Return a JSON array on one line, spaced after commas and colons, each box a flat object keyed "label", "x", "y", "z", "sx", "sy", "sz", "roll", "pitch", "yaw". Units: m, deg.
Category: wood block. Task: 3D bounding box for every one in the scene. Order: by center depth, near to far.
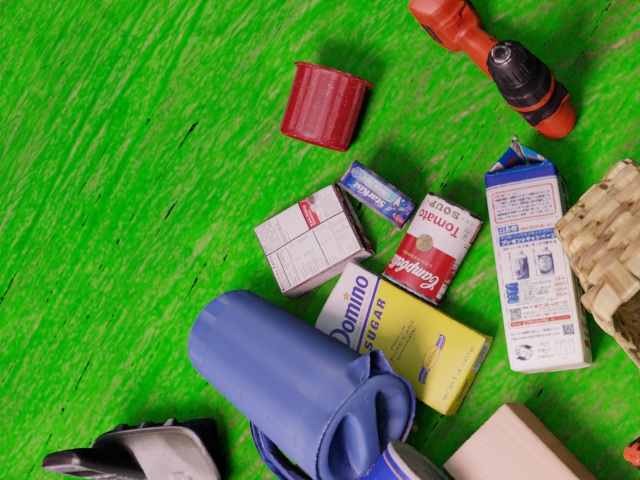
[{"label": "wood block", "x": 0.229, "y": 0.261, "z": 1.024, "sx": 0.091, "sy": 0.090, "sz": 0.206, "roll": -48, "pitch": 68, "yaw": 9}]

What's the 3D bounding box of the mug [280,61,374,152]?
[{"label": "mug", "x": -0.002, "y": -0.149, "z": 1.198, "sx": 0.117, "sy": 0.093, "sz": 0.081, "roll": 20, "pitch": 95, "yaw": 55}]

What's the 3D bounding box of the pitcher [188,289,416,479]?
[{"label": "pitcher", "x": -0.031, "y": 0.156, "z": 1.110, "sx": 0.149, "sy": 0.145, "sz": 0.243, "roll": -47, "pitch": 47, "yaw": -15}]

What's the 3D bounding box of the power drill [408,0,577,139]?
[{"label": "power drill", "x": 0.171, "y": -0.191, "z": 1.084, "sx": 0.057, "sy": 0.184, "sz": 0.188, "roll": -44, "pitch": 58, "yaw": 9}]

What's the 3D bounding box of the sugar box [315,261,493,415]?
[{"label": "sugar box", "x": 0.085, "y": 0.103, "z": 1.134, "sx": 0.176, "sy": 0.048, "sz": 0.093, "roll": 28, "pitch": 93, "yaw": 23}]

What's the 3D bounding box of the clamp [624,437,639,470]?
[{"label": "clamp", "x": 0.358, "y": 0.183, "z": 0.946, "sx": 0.171, "sy": 0.039, "sz": 0.120, "roll": 12, "pitch": 80, "yaw": -11}]

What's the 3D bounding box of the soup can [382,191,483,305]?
[{"label": "soup can", "x": 0.119, "y": 0.008, "z": 1.124, "sx": 0.069, "sy": 0.068, "sz": 0.102, "roll": 30, "pitch": 92, "yaw": 24}]

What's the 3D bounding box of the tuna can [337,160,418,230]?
[{"label": "tuna can", "x": 0.062, "y": -0.049, "z": 1.148, "sx": 0.086, "sy": 0.086, "sz": 0.034, "roll": 38, "pitch": 94, "yaw": 23}]

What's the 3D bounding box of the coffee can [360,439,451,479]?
[{"label": "coffee can", "x": 0.063, "y": 0.278, "z": 1.022, "sx": 0.103, "sy": 0.102, "sz": 0.140, "roll": 42, "pitch": 96, "yaw": 23}]

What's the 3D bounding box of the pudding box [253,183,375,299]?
[{"label": "pudding box", "x": -0.008, "y": 0.001, "z": 1.195, "sx": 0.114, "sy": 0.039, "sz": 0.090, "roll": -30, "pitch": 72, "yaw": 18}]

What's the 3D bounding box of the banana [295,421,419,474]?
[{"label": "banana", "x": 0.014, "y": 0.233, "z": 1.134, "sx": 0.198, "sy": 0.037, "sz": 0.070, "roll": -42, "pitch": 26, "yaw": 8}]
